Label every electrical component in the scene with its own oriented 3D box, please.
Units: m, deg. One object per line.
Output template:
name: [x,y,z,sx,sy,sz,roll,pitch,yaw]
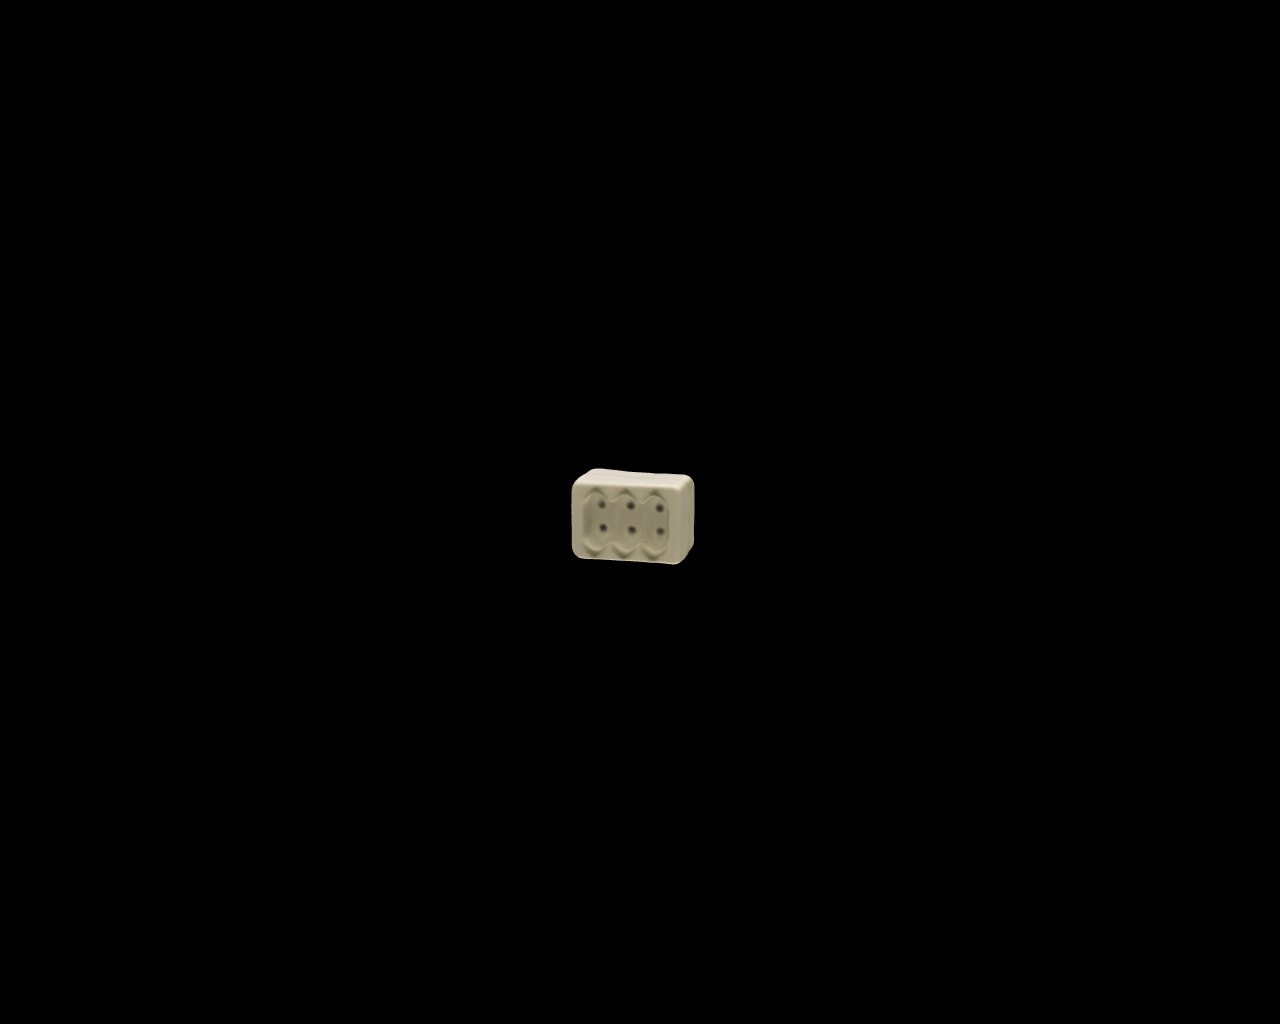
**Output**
electrical component: [0.001,-0.003,0.650,0.066,0.047,0.077,4,16,14]
